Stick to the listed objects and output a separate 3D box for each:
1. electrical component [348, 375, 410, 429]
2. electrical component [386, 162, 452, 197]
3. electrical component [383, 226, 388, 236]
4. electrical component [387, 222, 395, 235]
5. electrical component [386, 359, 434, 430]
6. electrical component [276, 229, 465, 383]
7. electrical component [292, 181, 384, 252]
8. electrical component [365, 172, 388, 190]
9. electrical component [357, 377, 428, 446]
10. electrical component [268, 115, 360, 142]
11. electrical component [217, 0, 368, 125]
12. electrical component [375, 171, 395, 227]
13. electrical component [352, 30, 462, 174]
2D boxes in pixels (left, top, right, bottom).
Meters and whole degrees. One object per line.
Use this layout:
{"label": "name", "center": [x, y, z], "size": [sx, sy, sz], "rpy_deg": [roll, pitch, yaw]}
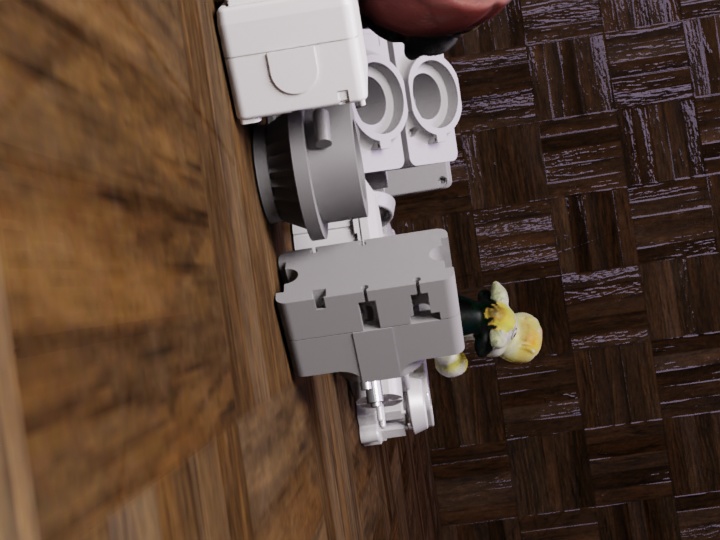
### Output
{"label": "electrical component", "center": [0.014, 0.086, 0.845], "size": [0.083, 0.047, 0.075], "rpy_deg": [74, 10, -65]}
{"label": "electrical component", "center": [0.025, -0.126, 1.013], "size": [0.056, 0.109, 0.108], "rpy_deg": [-94, 174, -69]}
{"label": "electrical component", "center": [0.006, -0.007, 0.975], "size": [0.081, 0.042, 0.063], "rpy_deg": [-85, 170, -70]}
{"label": "electrical component", "center": [0.009, -0.043, 1.084], "size": [0.048, 0.048, 0.062], "rpy_deg": [-93, 166, -55]}
{"label": "electrical component", "center": [0.033, 0.099, 0.993], "size": [0.053, 0.059, 0.095], "rpy_deg": [77, 6, -50]}
{"label": "electrical component", "center": [0.006, 0.020, 0.562], "size": [0.050, 0.089, 0.055], "rpy_deg": [-93, 173, -57]}
{"label": "electrical component", "center": [-0.011, -0.014, 0.669], "size": [0.080, 0.051, 0.080], "rpy_deg": [-8, 90, -86]}
{"label": "electrical component", "center": [-0.012, -0.088, 0.781], "size": [0.048, 0.055, 0.066], "rpy_deg": [-79, 160, -78]}
{"label": "electrical component", "center": [0.027, 0.116, 0.904], "size": [0.066, 0.055, 0.048], "rpy_deg": [-93, 174, -52]}
{"label": "electrical component", "center": [-0.028, -0.084, 0.629], "size": [0.055, 0.048, 0.066], "rpy_deg": [64, 16, -52]}
{"label": "electrical component", "center": [-0.031, -0.116, 0.525], "size": [0.096, 0.062, 0.061], "rpy_deg": [-89, 170, -67]}
{"label": "electrical component", "center": [-0.004, -0.064, 0.840], "size": [0.078, 0.058, 0.057], "rpy_deg": [72, 8, -67]}
{"label": "electrical component", "center": [0.003, -0.158, 0.707], "size": [0.105, 0.060, 0.186], "rpy_deg": [-13, 96, -44]}
